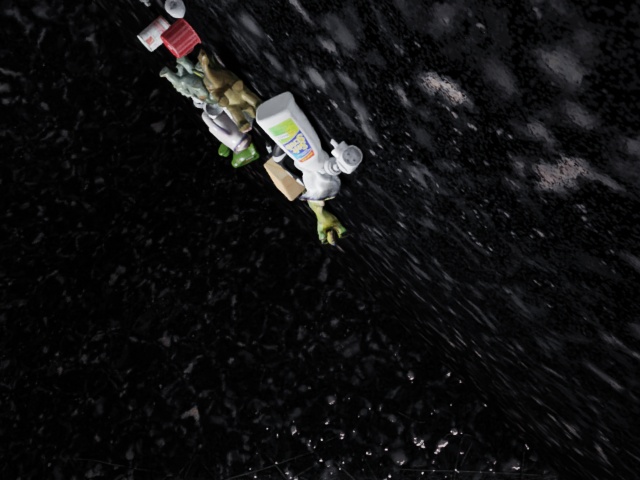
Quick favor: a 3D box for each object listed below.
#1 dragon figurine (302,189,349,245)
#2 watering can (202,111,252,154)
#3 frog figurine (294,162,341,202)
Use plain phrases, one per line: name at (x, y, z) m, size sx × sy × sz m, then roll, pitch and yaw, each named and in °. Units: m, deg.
dragon figurine at (0.006, -0.102, 2.028) m, size 0.244 × 0.122 × 0.407 m, roll 63°, pitch 175°, yaw 8°
watering can at (-0.377, -0.463, 2.141) m, size 0.223 × 0.103 × 0.352 m, roll 40°, pitch -167°, yaw -8°
frog figurine at (-0.008, -0.190, 1.416) m, size 0.139 × 0.123 × 0.158 m, roll -125°, pitch 29°, yaw -75°
